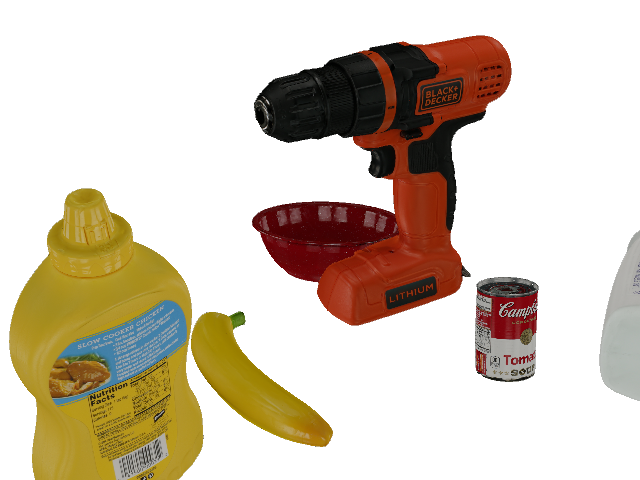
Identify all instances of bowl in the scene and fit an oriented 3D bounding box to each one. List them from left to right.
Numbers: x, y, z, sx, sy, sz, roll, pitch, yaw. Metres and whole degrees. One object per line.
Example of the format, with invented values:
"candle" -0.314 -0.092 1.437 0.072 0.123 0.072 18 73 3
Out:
"bowl" 0.008 0.005 1.127 0.162 0.055 0.162 1 17 0

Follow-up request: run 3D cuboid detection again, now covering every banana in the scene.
"banana" -0.059 0.103 0.852 0.069 0.037 0.198 -8 30 -23

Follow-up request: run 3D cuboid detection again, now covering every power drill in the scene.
"power drill" 0.040 -0.038 0.709 0.184 0.188 0.057 -15 36 -26

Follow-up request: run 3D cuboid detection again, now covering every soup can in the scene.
"soup can" 0.207 0.099 1.191 0.068 0.102 0.068 -1 14 0

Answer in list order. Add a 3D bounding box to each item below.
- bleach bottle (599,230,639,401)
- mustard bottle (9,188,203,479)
"bleach bottle" 0.258 0.036 0.743 0.103 0.068 0.250 9 20 19
"mustard bottle" -0.112 0.057 0.558 0.096 0.192 0.058 -24 43 -30
